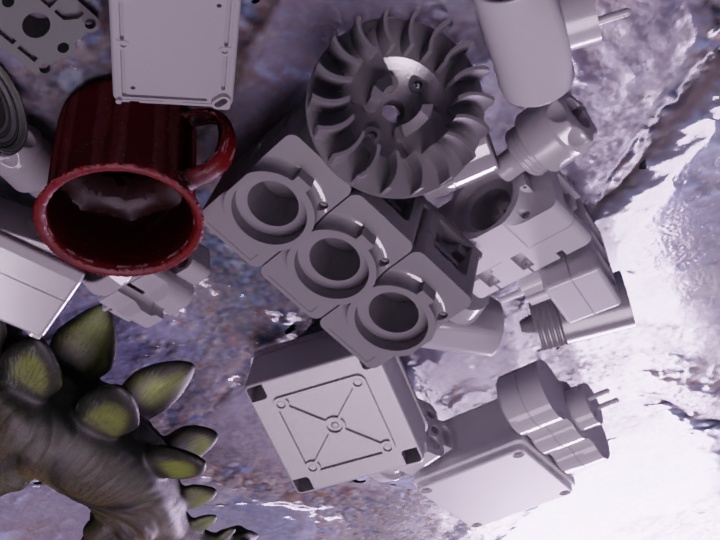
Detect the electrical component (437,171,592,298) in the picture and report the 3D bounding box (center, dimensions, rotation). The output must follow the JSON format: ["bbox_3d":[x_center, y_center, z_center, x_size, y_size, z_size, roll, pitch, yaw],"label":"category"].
[{"bbox_3d":[0.095,-0.031,0.705,0.089,0.050,0.056,-29,135,26],"label":"electrical component"}]

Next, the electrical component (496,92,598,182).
[{"bbox_3d":[0.109,-0.078,0.655,0.043,0.043,0.062,27,131,-34],"label":"electrical component"}]

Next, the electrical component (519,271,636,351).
[{"bbox_3d":[0.158,0.032,0.794,0.081,0.043,0.043,-16,140,11],"label":"electrical component"}]

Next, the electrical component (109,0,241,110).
[{"bbox_3d":[-0.092,-0.136,0.540,0.062,0.061,0.096,2,145,-10],"label":"electrical component"}]

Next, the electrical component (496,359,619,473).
[{"bbox_3d":[0.177,0.117,0.892,0.074,0.052,0.138,-26,137,22],"label":"electrical component"}]

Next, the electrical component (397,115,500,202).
[{"bbox_3d":[0.054,-0.075,0.644,0.047,0.055,0.055,-20,139,11],"label":"electrical component"}]

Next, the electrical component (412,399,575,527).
[{"bbox_3d":[0.116,0.170,0.945,0.109,0.056,0.109,-26,137,23],"label":"electrical component"}]

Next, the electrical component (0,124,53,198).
[{"bbox_3d":[-0.194,-0.060,0.644,0.035,0.035,0.061,-18,142,14],"label":"electrical component"}]

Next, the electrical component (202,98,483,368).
[{"bbox_3d":[-0.011,-0.019,0.656,0.150,0.061,0.089,42,124,-17],"label":"electrical component"}]

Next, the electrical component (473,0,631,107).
[{"bbox_3d":[0.106,-0.136,0.583,0.079,0.044,0.077,-15,140,11],"label":"electrical component"}]

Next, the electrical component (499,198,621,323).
[{"bbox_3d":[0.128,0.000,0.734,0.077,0.065,0.047,-23,138,19],"label":"electrical component"}]

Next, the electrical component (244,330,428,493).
[{"bbox_3d":[-0.016,0.102,0.818,0.109,0.056,0.108,-17,115,14],"label":"electrical component"}]

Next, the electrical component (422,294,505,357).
[{"bbox_3d":[0.068,0.026,0.776,0.077,0.043,0.079,10,138,-18],"label":"electrical component"}]

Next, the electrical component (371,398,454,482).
[{"bbox_3d":[0.031,0.142,0.901,0.078,0.058,0.057,28,127,-34],"label":"electrical component"}]

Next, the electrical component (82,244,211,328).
[{"bbox_3d":[-0.146,-0.002,0.703,0.078,0.058,0.057,-27,139,25],"label":"electrical component"}]

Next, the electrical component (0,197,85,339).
[{"bbox_3d":[-0.226,-0.012,0.667,0.096,0.061,0.061,30,103,-35],"label":"electrical component"}]
